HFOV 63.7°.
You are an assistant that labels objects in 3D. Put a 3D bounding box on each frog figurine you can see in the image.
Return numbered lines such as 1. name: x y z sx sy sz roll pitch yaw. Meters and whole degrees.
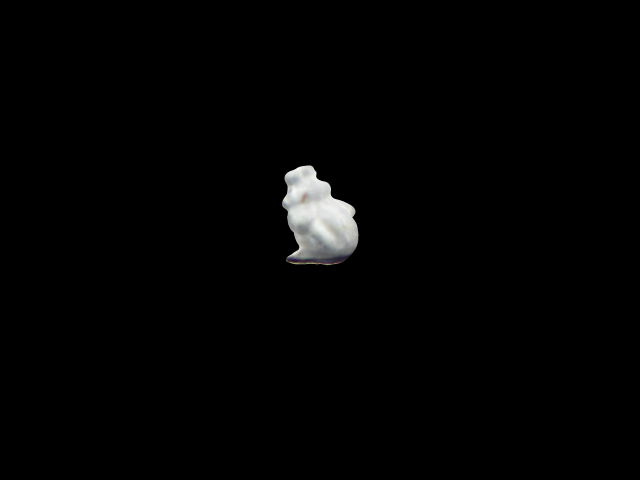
1. frog figurine: 0.003 -0.043 0.850 0.138 0.158 0.123 -8 13 -39
